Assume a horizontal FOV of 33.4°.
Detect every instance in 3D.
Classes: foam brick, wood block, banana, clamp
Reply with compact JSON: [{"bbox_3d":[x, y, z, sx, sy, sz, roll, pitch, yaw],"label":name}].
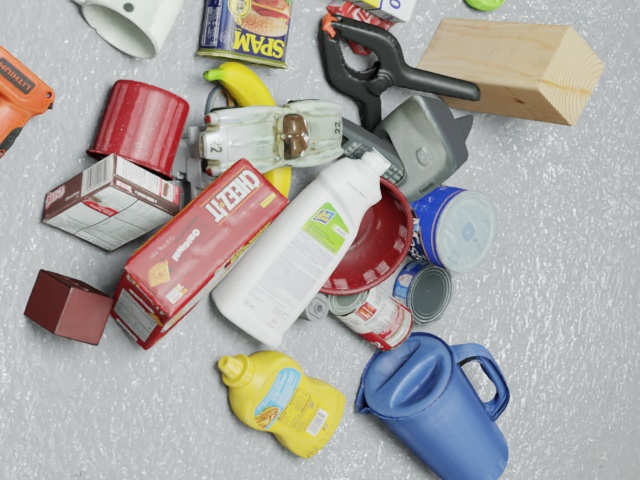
[{"bbox_3d":[-0.255,0.067,1.080,0.052,0.078,0.051,22,88,-41],"label":"foam brick"},{"bbox_3d":[0.231,-0.211,1.326,0.090,0.206,0.090,35,79,-40],"label":"wood block"},{"bbox_3d":[-0.071,-0.127,1.185,0.069,0.037,0.197,-48,130,-25],"label":"banana"},{"bbox_3d":[0.082,-0.195,1.275,0.165,0.036,0.210,-29,122,18],"label":"clamp"}]

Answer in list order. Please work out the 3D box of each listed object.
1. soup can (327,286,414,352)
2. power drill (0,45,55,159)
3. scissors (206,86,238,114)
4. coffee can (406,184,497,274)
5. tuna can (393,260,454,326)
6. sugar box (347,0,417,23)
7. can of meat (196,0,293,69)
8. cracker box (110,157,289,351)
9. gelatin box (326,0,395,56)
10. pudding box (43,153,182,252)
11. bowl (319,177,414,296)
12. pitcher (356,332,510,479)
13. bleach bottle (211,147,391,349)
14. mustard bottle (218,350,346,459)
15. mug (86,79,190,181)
[{"bbox_3d":[0.064,0.090,1.358,0.102,0.069,0.068,40,76,-38],"label":"soup can"},{"bbox_3d":[-0.347,-0.100,0.974,0.184,0.057,0.187,42,77,-42],"label":"power drill"},{"bbox_3d":[-0.085,-0.082,1.223,0.096,0.016,0.202,-24,116,-33],"label":"scissors"},{"bbox_3d":[0.136,-0.023,1.339,0.102,0.141,0.103,-12,109,-38],"label":"coffee can"},{"bbox_3d":[0.139,0.070,1.438,0.085,0.034,0.086,-12,109,-37],"label":"tuna can"},{"bbox_3d":[0.038,-0.323,1.213,0.176,0.048,0.093,19,91,-23],"label":"sugar box"},{"bbox_3d":[-0.079,-0.235,1.161,0.101,0.058,0.084,3,97,-41],"label":"can of meat"},{"bbox_3d":[-0.132,0.018,1.086,0.072,0.214,0.164,45,69,0],"label":"cracker box"},{"bbox_3d":[0.059,-0.278,1.281,0.089,0.030,0.073,-50,127,-19],"label":"gelatin box"},{"bbox_3d":[-0.209,-0.035,1.071,0.089,0.114,0.039,27,53,-41],"label":"pudding box"},{"bbox_3d":[0.028,-0.016,1.286,0.162,0.055,0.162,-5,115,-12],"label":"bowl"},{"bbox_3d":[0.174,0.238,1.445,0.242,0.149,0.145,51,59,-40],"label":"pitcher"},{"bbox_3d":[-0.008,0.001,1.219,0.102,0.068,0.251,37,98,-33],"label":"bleach bottle"},{"bbox_3d":[-0.054,0.188,1.291,0.191,0.058,0.096,39,81,-39],"label":"mustard bottle"},{"bbox_3d":[-0.179,-0.111,1.098,0.117,0.093,0.081,33,72,-71],"label":"mug"}]
